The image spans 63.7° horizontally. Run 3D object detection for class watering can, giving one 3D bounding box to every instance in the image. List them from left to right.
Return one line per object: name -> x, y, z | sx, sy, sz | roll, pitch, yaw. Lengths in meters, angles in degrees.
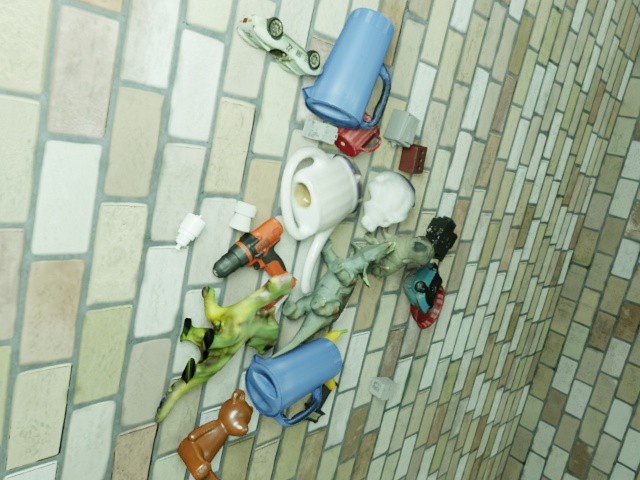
watering can -> 0.004, -0.061, 1.202 | 0.227, 0.105, 0.341 | -28, 123, -37

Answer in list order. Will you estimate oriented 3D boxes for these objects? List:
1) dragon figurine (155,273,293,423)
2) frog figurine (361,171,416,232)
dragon figurine -> -0.183, 0.227, 1.116 | 0.242, 0.124, 0.405 | 12, 115, -44
frog figurine -> 0.170, -0.101, 1.363 | 0.161, 0.122, 0.137 | -37, 98, -18
